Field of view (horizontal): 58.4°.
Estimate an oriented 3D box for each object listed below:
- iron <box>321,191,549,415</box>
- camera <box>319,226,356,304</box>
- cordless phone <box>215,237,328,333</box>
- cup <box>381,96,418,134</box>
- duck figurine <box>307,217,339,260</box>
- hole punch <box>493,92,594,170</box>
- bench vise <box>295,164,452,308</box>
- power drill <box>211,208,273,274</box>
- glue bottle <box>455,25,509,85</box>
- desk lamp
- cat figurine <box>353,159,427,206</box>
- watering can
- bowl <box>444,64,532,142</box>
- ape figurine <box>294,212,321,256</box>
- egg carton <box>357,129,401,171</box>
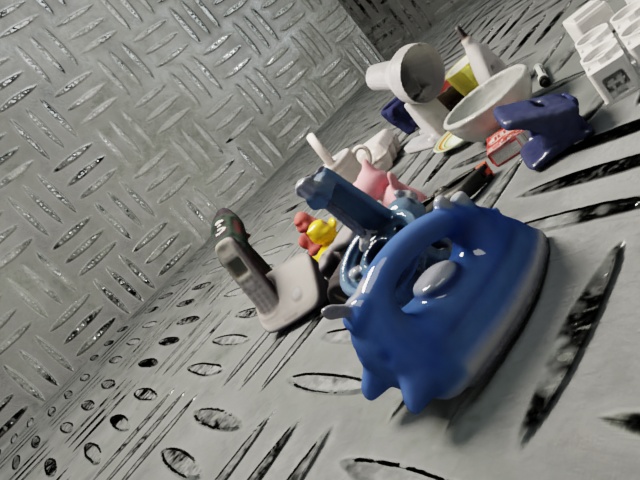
[{"bbox_3d":[0.118,0.035,0.559,0.259,0.141,0.118,-48,15,-23],"label":"iron"},{"bbox_3d":[0.048,0.040,0.829,0.143,0.101,0.137,-28,20,45],"label":"camera"},{"bbox_3d":[-0.084,0.056,0.965,0.147,0.185,0.094,-34,16,29],"label":"cordless phone"},{"bbox_3d":[0.215,-0.317,1.476,0.091,0.095,0.118,-32,17,35],"label":"cup"},{"bbox_3d":[0.010,0.004,1.077,0.105,0.086,0.077,-49,15,-25],"label":"duck figurine"},{"bbox_3d":[0.299,-0.165,0.778,0.101,0.091,0.108,-37,15,21],"label":"hole punch"},{"bbox_3d":[0.060,-0.012,0.697,0.121,0.220,0.207,-37,15,20],"label":"bench vise"},{"bbox_3d":[-0.136,0.035,1.125,0.075,0.208,0.229,-41,14,3],"label":"power drill"},{"bbox_3d":[0.318,-0.348,1.117,0.037,0.173,0.078,-22,24,54],"label":"glue bottle"},{"bbox_3d":[0.199,-0.304,1.228,0.118,0.214,0.203,-46,14,-16],"label":"desk lamp"},{"bbox_3d":[0.113,-0.095,1.025,0.067,0.118,0.127,-46,14,-14],"label":"cat figurine"},{"bbox_3d":[0.031,-0.152,1.269,0.173,0.194,0.100,-45,14,-12],"label":"watering can"},{"bbox_3d":[0.300,-0.221,0.986,0.167,0.075,0.167,-39,14,12],"label":"bowl"},{"bbox_3d":[-0.021,-0.021,1.226,0.076,0.092,0.077,-48,15,-24],"label":"ape figurine"},{"bbox_3d":[0.140,-0.209,1.408,0.107,0.069,0.150,-33,16,33],"label":"egg carton"}]
